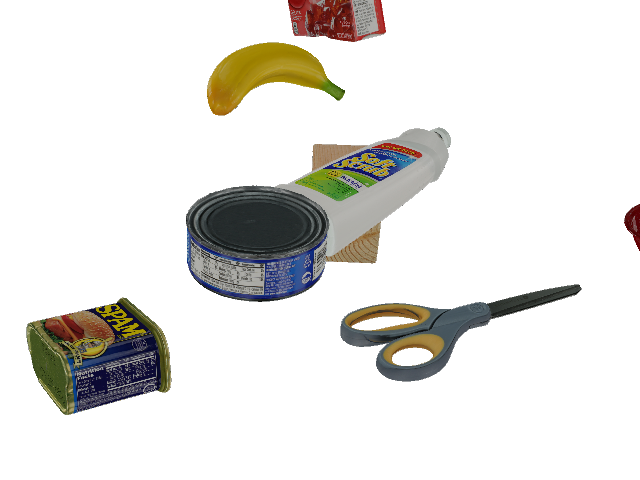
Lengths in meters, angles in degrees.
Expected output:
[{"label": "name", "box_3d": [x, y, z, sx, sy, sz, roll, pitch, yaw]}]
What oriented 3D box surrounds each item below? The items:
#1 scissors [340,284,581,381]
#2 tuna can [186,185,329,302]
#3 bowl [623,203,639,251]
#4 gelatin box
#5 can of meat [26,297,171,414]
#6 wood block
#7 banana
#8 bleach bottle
[{"label": "scissors", "box_3d": [0.117, 0.068, 0.810, 0.201, 0.016, 0.096, -4, 31, -7]}, {"label": "tuna can", "box_3d": [-0.038, 0.001, 0.645, 0.086, 0.034, 0.086, 3, 30, -2]}, {"label": "bowl", "box_3d": [0.403, 0.005, 1.129, 0.162, 0.055, 0.162, -3, 23, 1]}, {"label": "gelatin box", "box_3d": [0.005, -0.180, 0.746, 0.030, 0.073, 0.089, -21, 23, -25]}, {"label": "can of meat", "box_3d": [-0.179, 0.092, 0.852, 0.083, 0.057, 0.102, -13, 23, -29]}, {"label": "wood block", "box_3d": [0.033, -0.057, 1.523, 0.091, 0.090, 0.206, 2, 28, -3]}, {"label": "banana", "box_3d": [-0.050, -0.153, 0.987, 0.070, 0.037, 0.197, 42, 33, 20]}, {"label": "bleach bottle", "box_3d": [0.060, -0.073, 1.240, 0.103, 0.068, 0.250, 26, 44, 33]}]
